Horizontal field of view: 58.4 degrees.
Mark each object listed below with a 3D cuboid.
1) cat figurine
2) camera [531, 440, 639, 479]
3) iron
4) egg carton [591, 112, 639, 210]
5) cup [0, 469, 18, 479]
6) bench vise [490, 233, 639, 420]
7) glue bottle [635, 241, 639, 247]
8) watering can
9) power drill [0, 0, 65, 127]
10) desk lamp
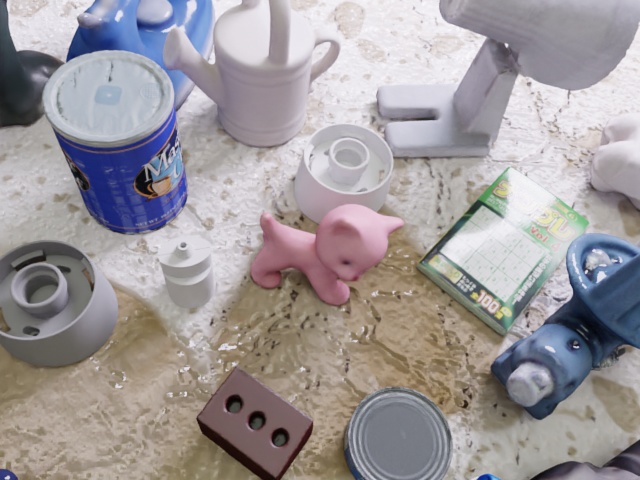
[{"bbox_3d":[0.005,0.002,0.511,0.128,0.118,0.067,12,59,0],"label":"cat figurine"},{"bbox_3d":[0.252,0.216,0.429,0.137,0.101,0.143,-24,66,-20],"label":"camera"},{"bbox_3d":[-0.182,-0.251,0.620,0.118,0.141,0.258,19,59,4],"label":"iron"},{"bbox_3d":[0.380,-0.077,0.635,0.150,0.069,0.107,25,60,8],"label":"egg carton"},{"bbox_3d":[-0.241,0.204,0.374,0.091,0.095,0.118,36,62,14],"label":"cup"},{"bbox_3d":[0.243,0.059,0.450,0.121,0.220,0.208,32,61,12],"label":"bench vise"},{"bbox_3d":[0.352,0.003,0.524,0.037,0.173,0.078,-2,60,-8],"label":"glue bottle"},{"bbox_3d":[-0.062,-0.188,0.569,0.173,0.194,0.100,-35,70,-24],"label":"watering can"},{"bbox_3d":[-0.312,-0.222,0.547,0.075,0.208,0.230,20,59,5],"label":"power drill"},{"bbox_3d":[0.181,-0.185,0.588,0.203,0.213,0.118,-4,60,-9],"label":"desk lamp"}]
